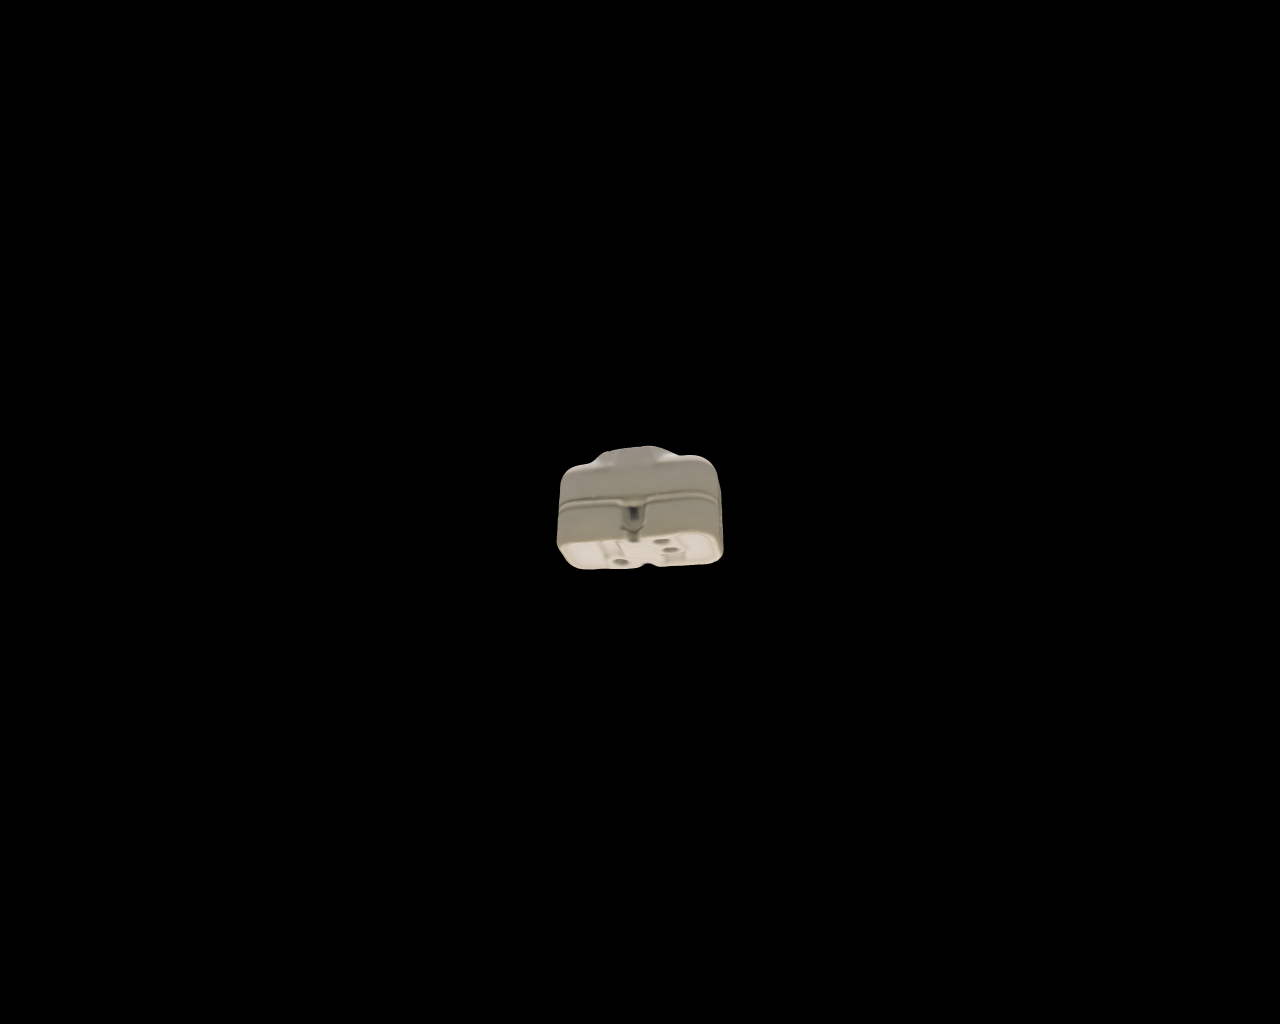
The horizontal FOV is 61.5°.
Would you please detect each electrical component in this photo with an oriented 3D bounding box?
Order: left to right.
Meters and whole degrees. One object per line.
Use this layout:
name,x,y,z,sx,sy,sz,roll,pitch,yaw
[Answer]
electrical component,0.001,-0.003,0.650,0.095,0.059,0.053,-4,-24,9
